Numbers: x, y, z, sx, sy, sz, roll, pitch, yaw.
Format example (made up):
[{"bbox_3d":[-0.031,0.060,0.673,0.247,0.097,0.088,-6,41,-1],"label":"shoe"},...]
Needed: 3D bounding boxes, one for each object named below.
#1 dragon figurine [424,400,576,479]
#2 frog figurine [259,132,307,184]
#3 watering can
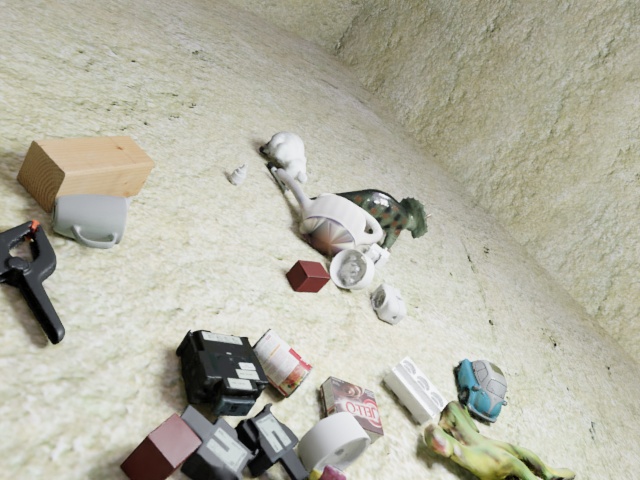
[{"bbox_3d":[0.359,0.427,1.074,0.408,0.120,0.247,15,27,-43],"label":"dragon figurine"},{"bbox_3d":[-0.086,-0.248,1.542,0.162,0.122,0.135,45,4,37],"label":"frog figurine"},{"bbox_3d":[0.004,-0.070,1.385,0.348,0.102,0.229,27,33,2],"label":"watering can"}]
